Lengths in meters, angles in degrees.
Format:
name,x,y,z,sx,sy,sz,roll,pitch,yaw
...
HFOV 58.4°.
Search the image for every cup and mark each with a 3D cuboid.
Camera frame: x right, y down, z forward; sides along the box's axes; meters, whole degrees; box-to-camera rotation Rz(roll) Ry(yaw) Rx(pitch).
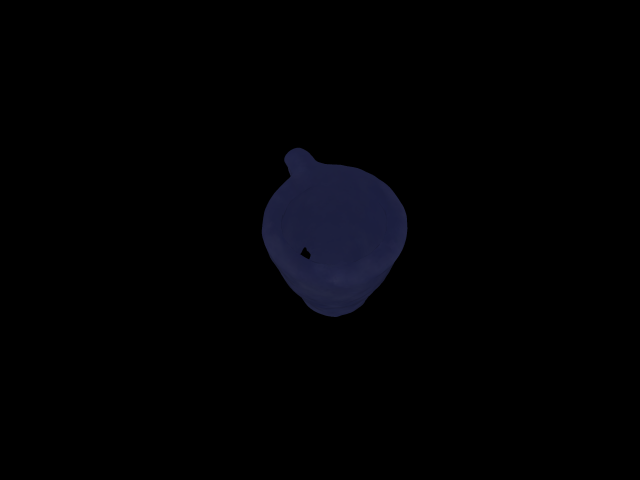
name,x,y,z,sx,sy,sz,roll,pitch,yaw
cup,0.004,0.001,0.400,0.092,0.095,0.117,-21,58,-13
